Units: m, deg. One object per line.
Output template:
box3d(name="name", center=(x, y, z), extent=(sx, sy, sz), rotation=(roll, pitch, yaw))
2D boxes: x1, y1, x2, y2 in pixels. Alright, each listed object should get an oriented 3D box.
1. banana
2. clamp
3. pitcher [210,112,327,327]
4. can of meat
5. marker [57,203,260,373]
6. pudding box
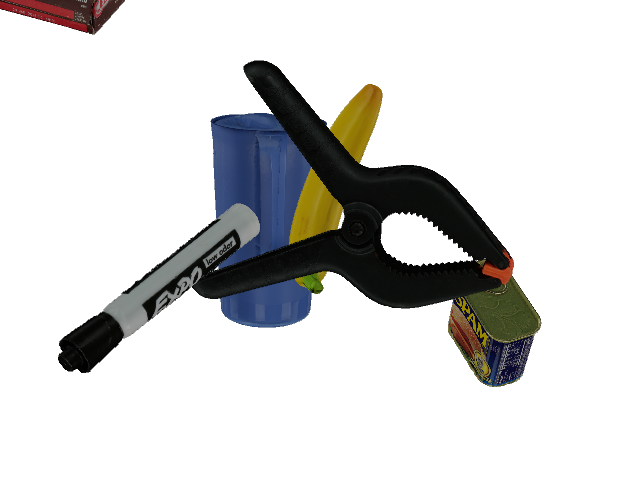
box3d(name="banana", center=(0.010, -0.037, 0.892), extent=(0.037, 0.197, 0.070), rotation=(28, -26, -29))
box3d(name="clamp", center=(0.024, -0.021, 0.689), extent=(0.210, 0.165, 0.036), rotation=(12, 17, 11))
box3d(name="pitcher", center=(-0.062, -0.024, 1.241), extent=(0.145, 0.243, 0.148), rotation=(13, 19, 38))
box3d(name="can of meat", center=(0.170, 0.084, 1.070), extent=(0.057, 0.102, 0.084), rotation=(-15, -40, -16))
box3d(name="marker", center=(-0.073, 0.021, 0.492), extent=(0.020, 0.020, 0.120), rotation=(0, 32, 46))
box3d(name="pudding box", center=(-0.192, -0.206, 0.813), extent=(0.090, 0.039, 0.113), rotation=(16, 38, 4))
